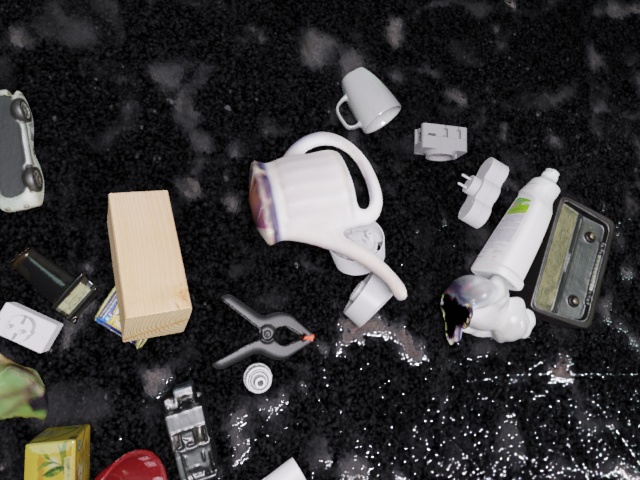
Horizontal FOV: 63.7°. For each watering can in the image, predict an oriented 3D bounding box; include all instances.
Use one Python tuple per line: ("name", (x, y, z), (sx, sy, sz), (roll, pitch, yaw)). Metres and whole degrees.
("watering can", (0.003, -0.043, 0.851), (0.225, 0.101, 0.355), (-11, 59, -8))

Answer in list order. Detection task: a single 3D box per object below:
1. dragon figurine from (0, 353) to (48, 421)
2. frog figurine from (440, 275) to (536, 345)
("dragon figurine", (-0.522, 0.275, 0.738), (0.245, 0.122, 0.409), (-25, 96, -22))
("frog figurine", (0.301, 0.120, 0.908), (0.160, 0.125, 0.134), (-4, 124, -14))
